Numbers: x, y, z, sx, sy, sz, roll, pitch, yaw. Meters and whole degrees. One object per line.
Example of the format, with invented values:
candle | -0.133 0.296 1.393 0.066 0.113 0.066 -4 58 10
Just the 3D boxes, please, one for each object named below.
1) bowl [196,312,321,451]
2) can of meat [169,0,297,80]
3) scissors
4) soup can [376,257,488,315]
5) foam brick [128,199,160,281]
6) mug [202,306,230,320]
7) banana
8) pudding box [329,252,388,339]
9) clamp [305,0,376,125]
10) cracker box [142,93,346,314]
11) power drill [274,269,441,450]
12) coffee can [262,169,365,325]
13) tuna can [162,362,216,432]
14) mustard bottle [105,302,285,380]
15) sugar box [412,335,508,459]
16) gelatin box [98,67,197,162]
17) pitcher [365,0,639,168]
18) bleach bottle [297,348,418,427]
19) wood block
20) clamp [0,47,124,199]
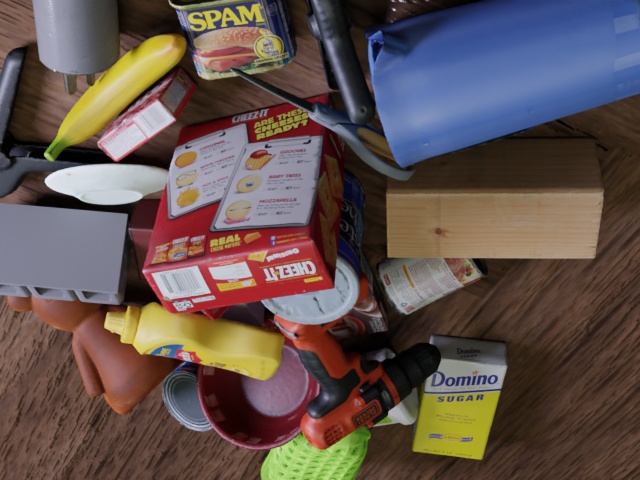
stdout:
bowl | -0.064 0.167 1.269 0.162 0.162 0.055 -15 168 18
can of meat | -0.077 -0.200 0.980 0.102 0.057 0.084 -6 133 12
scissors | 0.010 -0.127 1.020 0.201 0.096 0.016 34 127 -10
soup can | 0.120 0.031 1.146 0.102 0.068 0.068 -28 123 19
foam brick | -0.174 0.000 1.170 0.051 0.053 0.078 2 132 5
mug | -0.116 0.026 1.114 0.081 0.093 0.117 -48 160 -4
banana | -0.189 -0.145 1.026 0.198 0.069 0.037 -36 124 29
pudding box | 0.020 0.064 1.213 0.090 0.039 0.113 -12 129 14
clamp | 0.008 -0.194 0.964 0.039 0.120 0.171 -19 108 -9
cracker box | -0.064 -0.035 1.018 0.164 0.213 0.072 -11 131 15
power drill | 0.041 0.120 1.169 0.184 0.057 0.187 -33 123 -18
coffee can | -0.007 0.001 1.093 0.103 0.140 0.103 3 132 3
tuna can | -0.152 0.193 1.328 0.086 0.033 0.086 14 120 25
mustard bottle | -0.140 0.107 1.173 0.191 0.058 0.096 14 164 -12
sugar box | 0.169 0.196 1.310 0.093 0.048 0.176 6 133 2
gelatin box | -0.169 -0.123 1.044 0.089 0.073 0.030 -29 113 29
pitcher | 0.171 -0.152 0.957 0.243 0.149 0.145 -13 104 13
bleach bottle | -0.012 0.205 1.329 0.251 0.068 0.102 -17 130 23
wood block | 0.171 -0.042 1.070 0.206 0.090 0.091 0 132 6
clamp | -0.332 -0.104 1.105 0.210 0.036 0.164 -19 126 17
